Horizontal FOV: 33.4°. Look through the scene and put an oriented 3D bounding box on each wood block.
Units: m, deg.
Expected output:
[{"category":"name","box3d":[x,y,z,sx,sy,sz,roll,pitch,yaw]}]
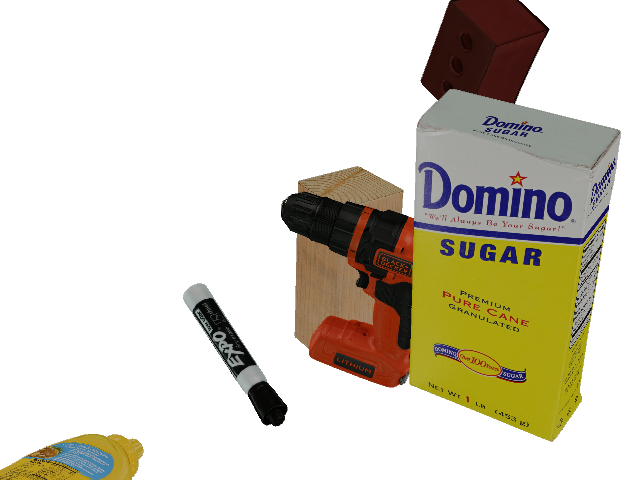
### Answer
[{"category":"wood block","box3d":[0.030,0.031,1.246,0.090,0.206,0.090,-16,31,-31]}]

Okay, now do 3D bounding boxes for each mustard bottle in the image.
[{"category":"mustard bottle","box3d":[-0.208,0.199,0.853,0.096,0.058,0.191,7,15,29]}]

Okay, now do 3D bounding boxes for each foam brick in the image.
[{"category":"foam brick","box3d":[0.113,-0.129,0.746,0.051,0.053,0.078,-23,-31,-29]}]

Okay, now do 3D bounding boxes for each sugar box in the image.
[{"category":"sugar box","box3d":[0.096,0.016,0.558,0.093,0.176,0.048,18,42,27]}]

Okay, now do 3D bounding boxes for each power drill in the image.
[{"category":"power drill","box3d":[0.039,0.048,1.022,0.184,0.188,0.057,21,45,9]}]

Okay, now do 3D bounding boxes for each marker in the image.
[{"category":"marker","box3d":[-0.056,0.075,0.705,0.020,0.020,0.121,0,40,-41]}]
